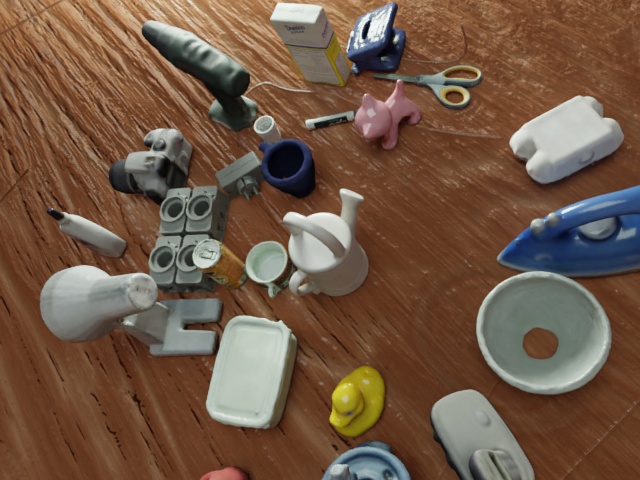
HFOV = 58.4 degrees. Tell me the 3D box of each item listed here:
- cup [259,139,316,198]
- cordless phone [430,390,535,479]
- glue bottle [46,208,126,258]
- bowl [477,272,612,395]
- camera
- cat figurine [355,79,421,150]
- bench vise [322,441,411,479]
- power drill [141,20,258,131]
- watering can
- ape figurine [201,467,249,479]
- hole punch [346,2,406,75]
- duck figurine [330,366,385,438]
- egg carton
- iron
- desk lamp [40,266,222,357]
[{"bbox_3d":[-0.055,-0.122,1.005,0.117,0.095,0.092,37,82,29],"label":"cup"},{"bbox_3d":[0.193,0.251,0.702,0.094,0.185,0.147,-35,61,1],"label":"cordless phone"},{"bbox_3d":[-0.433,-0.017,1.040,0.078,0.173,0.037,7,69,22],"label":"glue bottle"},{"bbox_3d":[0.301,0.132,0.783,0.167,0.075,0.167,-7,65,16],"label":"bowl"},{"bbox_3d":[-0.336,-0.144,1.106,0.136,0.101,0.143,1,67,19],"label":"camera"},{"bbox_3d":[0.108,-0.217,0.981,0.067,0.118,0.128,35,81,28],"label":"cat figurine"},{"bbox_3d":[0.063,0.343,0.685,0.121,0.220,0.207,-25,61,7],"label":"bench vise"},{"bbox_3d":[-0.209,-0.303,1.074,0.228,0.209,0.076,29,79,27],"label":"power drill"},{"bbox_3d":[0.006,0.002,0.872,0.100,0.194,0.173,7,69,21],"label":"watering can"},{"bbox_3d":[-0.144,0.362,0.819,0.076,0.092,0.077,-42,61,-3],"label":"ape figurine"},{"bbox_3d":[0.099,-0.378,1.071,0.100,0.091,0.109,7,69,21],"label":"hole punch"},{"bbox_3d":[0.048,0.227,0.819,0.077,0.086,0.105,23,76,26],"label":"duck figurine"},{"bbox_3d":[0.381,-0.153,0.888,0.150,0.069,0.107,-29,61,4],"label":"egg carton"},{"bbox_3d":[0.374,-0.021,0.789,0.258,0.142,0.118,-14,63,12],"label":"iron"},{"bbox_3d":[-0.296,0.111,0.913,0.202,0.214,0.118,-5,65,17],"label":"desk lamp"}]
